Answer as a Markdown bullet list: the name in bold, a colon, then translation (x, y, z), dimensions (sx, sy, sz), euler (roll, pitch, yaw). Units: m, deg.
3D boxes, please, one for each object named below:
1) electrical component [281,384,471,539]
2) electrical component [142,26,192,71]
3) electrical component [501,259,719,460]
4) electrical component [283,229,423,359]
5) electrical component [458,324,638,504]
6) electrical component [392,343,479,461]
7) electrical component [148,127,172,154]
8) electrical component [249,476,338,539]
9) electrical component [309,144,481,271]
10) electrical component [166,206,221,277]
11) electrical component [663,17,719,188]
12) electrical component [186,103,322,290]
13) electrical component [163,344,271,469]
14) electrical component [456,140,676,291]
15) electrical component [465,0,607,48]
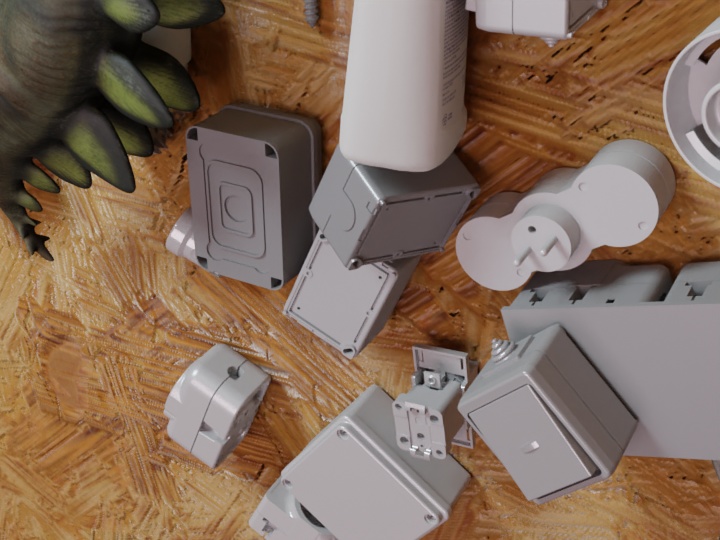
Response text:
- **electrical component**: translation (0.011, 0.162, 0.835), dimensions (0.109, 0.056, 0.108), euler (44, 133, 1)
- **electrical component**: translation (-0.137, -0.155, 0.736), dimensions (0.043, 0.043, 0.081), euler (20, 128, 22)
- **electrical component**: translation (0.192, 0.052, 0.643), dimensions (0.186, 0.060, 0.105), euler (-3, 117, 34)
- **electrical component**: translation (0.000, 0.000, 0.739), dimensions (0.062, 0.061, 0.096), euler (33, 124, 10)
- **electrical component**: translation (0.105, 0.083, 0.635), dimensions (0.096, 0.061, 0.062), euler (50, 132, -5)
- **electrical component**: translation (0.055, 0.096, 0.760), dimensions (0.042, 0.064, 0.081), euler (8, 122, 28)
- **electrical component**: translation (-0.167, -0.103, 0.792), dimensions (0.046, 0.040, 0.040), euler (5, 121, 24)
- **electrical component**: translation (-0.039, 0.211, 0.904), dimensions (0.089, 0.050, 0.055), euler (37, 132, 8)
- **electrical component**: translation (0.024, -0.048, 0.676), dimensions (0.061, 0.096, 0.061), euler (56, 139, 28)
- **electrical component**: translation (-0.117, -0.021, 0.813), dimensions (0.046, 0.040, 0.040), euler (33, 132, 4)
- **electrical component**: translation (0.211, -0.089, 0.554), dimensions (0.099, 0.064, 0.099), euler (29, 136, 33)
- **electrical component**: translation (-0.070, -0.052, 0.745), dimensions (0.078, 0.057, 0.113), euler (15, 122, 25)
- **electrical component**: translation (-0.121, 0.110, 0.889), dimensions (0.059, 0.054, 0.095), euler (34, 132, 10)
- **electrical component**: translation (0.114, -0.023, 0.637), dimensions (0.138, 0.074, 0.052), euler (-24, 104, 41)
- **electrical component**: translation (0.093, -0.165, 0.566), dimensions (0.061, 0.062, 0.096), euler (13, 125, 27)
